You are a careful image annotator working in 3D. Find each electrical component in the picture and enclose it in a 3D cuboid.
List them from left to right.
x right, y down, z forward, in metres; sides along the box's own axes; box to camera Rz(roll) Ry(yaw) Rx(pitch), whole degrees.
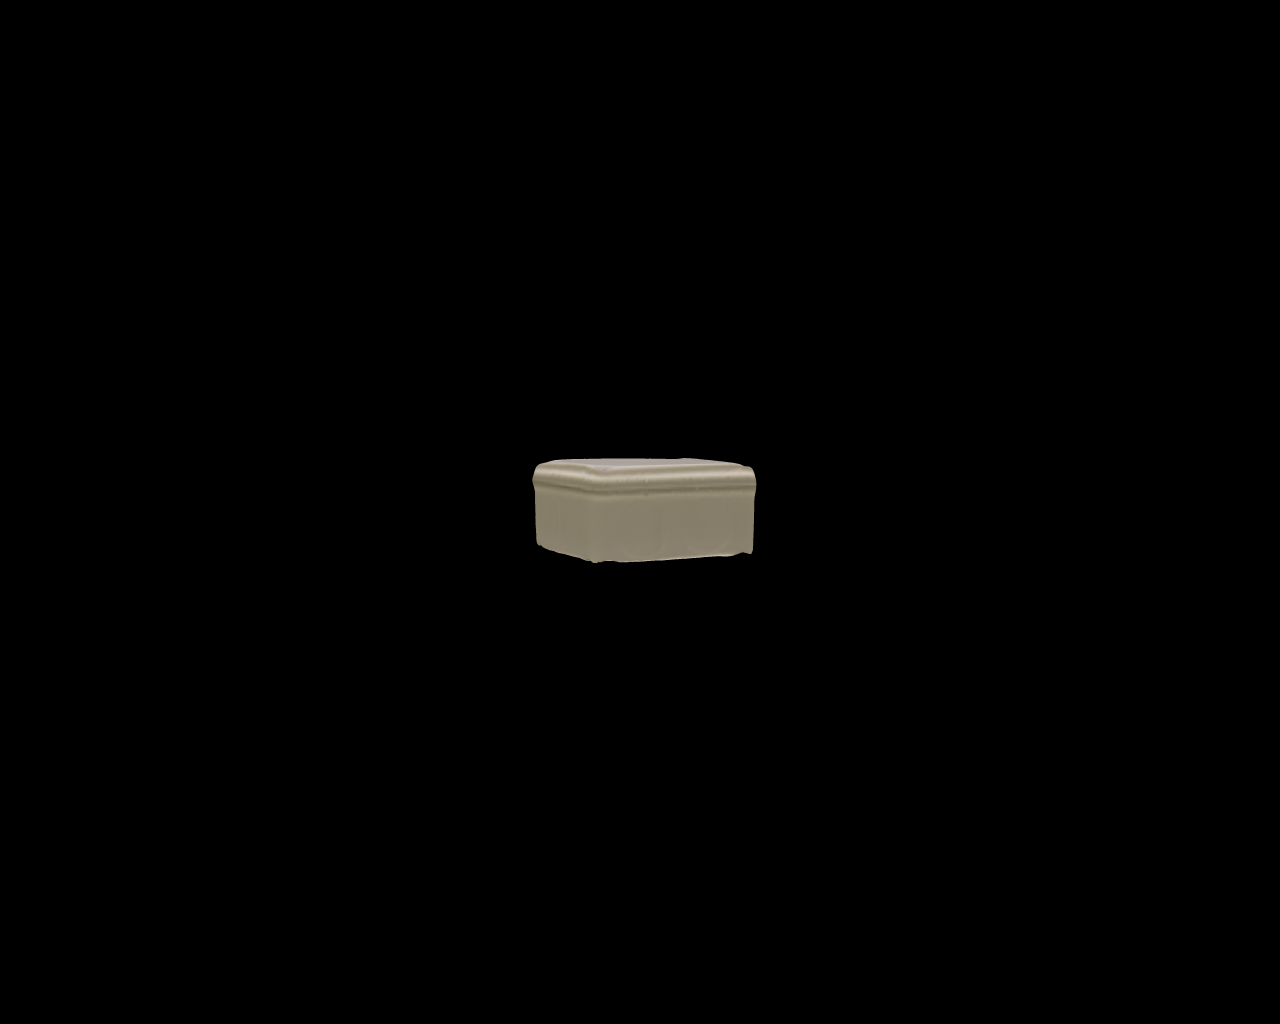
[{"bbox_3d":[0.001,-0.003,0.650,0.109,0.056,0.109,-2,5,-24],"label":"electrical component"}]
